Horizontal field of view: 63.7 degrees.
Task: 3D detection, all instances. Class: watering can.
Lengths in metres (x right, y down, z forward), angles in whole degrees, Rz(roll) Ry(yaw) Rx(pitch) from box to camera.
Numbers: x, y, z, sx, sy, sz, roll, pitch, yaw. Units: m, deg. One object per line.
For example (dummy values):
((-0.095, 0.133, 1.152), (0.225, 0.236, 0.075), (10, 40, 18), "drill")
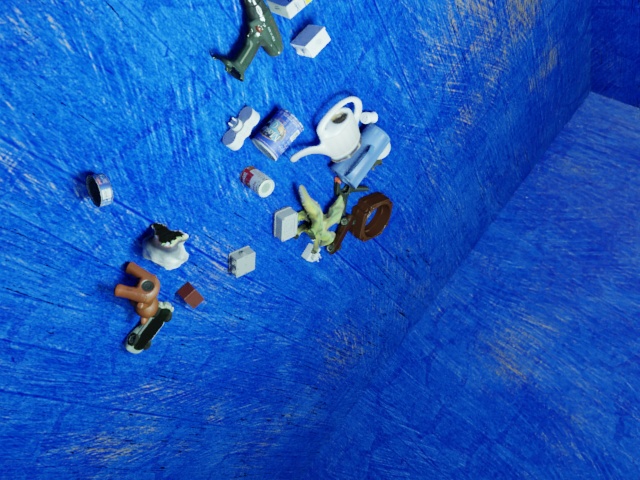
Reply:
((0.038, -0.360, 1.848), (0.350, 0.105, 0.220), (-48, 146, -10), "watering can")

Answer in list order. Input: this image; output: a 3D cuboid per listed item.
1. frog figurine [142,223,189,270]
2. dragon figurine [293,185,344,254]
((-0.473, 0.044, 1.573), (0.137, 0.126, 0.156), (6, 129, -16), "frog figurine")
((0.006, -0.103, 2.046), (0.247, 0.123, 0.400), (-41, 147, -35), "dragon figurine")
